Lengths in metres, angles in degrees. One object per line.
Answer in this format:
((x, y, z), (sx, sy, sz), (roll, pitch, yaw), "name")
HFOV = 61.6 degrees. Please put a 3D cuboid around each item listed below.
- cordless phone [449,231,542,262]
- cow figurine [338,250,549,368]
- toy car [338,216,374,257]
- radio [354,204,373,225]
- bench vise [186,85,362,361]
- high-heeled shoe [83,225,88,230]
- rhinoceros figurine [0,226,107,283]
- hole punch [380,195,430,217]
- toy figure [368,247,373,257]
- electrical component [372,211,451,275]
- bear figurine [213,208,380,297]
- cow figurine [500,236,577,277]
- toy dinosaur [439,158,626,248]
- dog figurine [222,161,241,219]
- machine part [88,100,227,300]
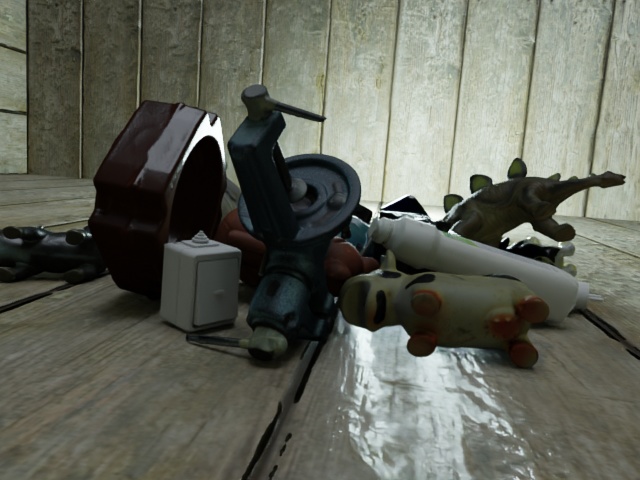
((0.266, 0.043, 0.785), (0.184, 0.088, 0.146), (8, 8, -1), "cordless phone")
((0.116, 0.064, 0.549), (0.195, 0.085, 0.127), (3, 14, 8), "cow figurine")
((-0.002, -0.002, 0.776), (0.102, 0.109, 0.162), (44, -15, -26), "toy car")
((-0.019, -0.061, 0.991), (0.230, 0.073, 0.131), (27, -14, 4), "radio")
((-0.035, -0.018, 0.485), (0.129, 0.240, 0.223), (15, 54, 26), "bench vise")
((-0.355, -0.060, 0.972), (0.086, 0.145, 0.248), (6, 6, 18), "high-heeled shoe")
((-0.383, 0.010, 0.720), (0.190, 0.073, 0.112), (3, 9, -4), "rhinoceros figurine")
((0.136, 0.002, 0.899), (0.092, 0.115, 0.142), (-44, 6, -28), "hole punch")
((0.041, 0.018, 0.864), (0.155, 0.064, 0.057), (-6, -34, 44), "toy figure")
((0.116, 0.020, 0.744), (0.058, 0.114, 0.134), (6, 6, -20), "electrical component")
((-0.038, 0.036, 0.665), (0.196, 0.131, 0.120), (28, 19, 24), "bear figurine")
((0.358, 0.031, 0.957), (0.098, 0.068, 0.167), (-7, 10, -35), "cow figurine")
((0.285, -0.033, 0.956), (0.472, 0.105, 0.198), (-22, 27, 32), "toy dinosaur")
((-0.135, -0.011, 0.828), (0.190, 0.121, 0.172), (42, 49, 6), "dog figurine")
((-0.185, -0.046, 0.643), (0.087, 0.201, 0.200), (13, -35, 6), "machine part")
